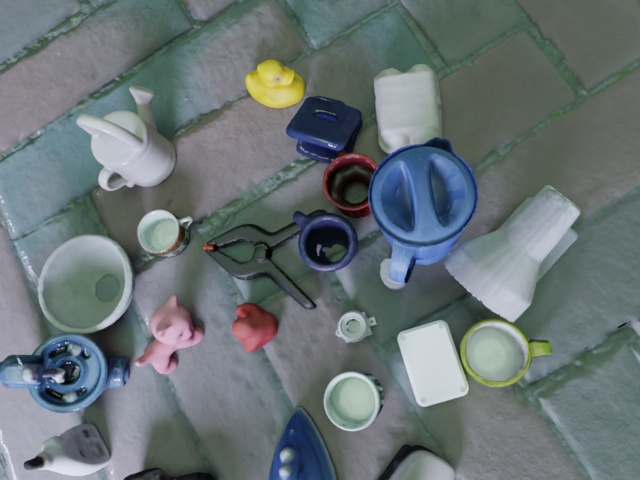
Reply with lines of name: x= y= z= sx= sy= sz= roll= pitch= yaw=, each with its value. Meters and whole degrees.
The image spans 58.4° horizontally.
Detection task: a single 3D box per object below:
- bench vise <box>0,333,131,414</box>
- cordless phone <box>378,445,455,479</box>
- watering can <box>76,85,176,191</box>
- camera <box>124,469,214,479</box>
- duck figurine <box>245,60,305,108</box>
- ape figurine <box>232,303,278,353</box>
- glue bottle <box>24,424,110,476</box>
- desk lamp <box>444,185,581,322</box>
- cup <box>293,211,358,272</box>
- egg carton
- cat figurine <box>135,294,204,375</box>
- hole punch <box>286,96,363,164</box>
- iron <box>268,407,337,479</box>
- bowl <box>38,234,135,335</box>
bench vise: x=-0.428 y=0.214 z=0.873 sx=0.207 sy=0.220 sz=0.121 roll=-19 pitch=76 yaw=6
cordless phone: x=0.115 y=0.356 z=0.767 sx=0.094 sy=0.185 sz=0.148 roll=31 pitch=85 yaw=15
watering can: x=-0.323 y=-0.170 z=0.946 sx=0.100 sy=0.194 sz=0.173 roll=0 pitch=78 yaw=10
camera: x=-0.225 y=0.414 z=0.858 sx=0.136 sy=0.101 sz=0.143 roll=-16 pitch=76 yaw=7
duck figurine: x=-0.083 y=-0.277 z=0.982 sx=0.104 sy=0.086 sz=0.077 roll=11 pitch=81 yaw=12
ape figurine: x=-0.110 y=0.137 z=0.899 sx=0.076 sy=0.092 sz=0.078 roll=5 pitch=79 yaw=11
glue bottle: x=-0.387 y=0.326 z=0.867 sx=0.037 sy=0.173 sz=0.078 roll=-33 pitch=75 yaw=2
desk lamp: x=0.273 y=0.013 z=0.794 sx=0.117 sy=0.214 sz=0.203 roll=42 pitch=88 yaw=15
cup: x=0.008 y=0.003 z=0.904 sx=0.117 sy=0.095 sz=0.092 roll=40 pitch=88 yaw=15
egg carton: x=0.145 y=-0.213 z=0.938 sx=0.107 sy=0.069 sz=0.150 roll=-6 pitch=78 yaw=9
cat figurine: x=-0.244 y=0.151 z=0.907 sx=0.067 sy=0.118 sz=0.128 roll=39 pitch=87 yaw=15
hole punch: x=0.008 y=-0.189 z=0.946 sx=0.108 sy=0.091 sz=0.101 roll=18 pitch=82 yaw=13
iron: x=-0.037 y=0.376 z=0.812 sx=0.118 sy=0.141 sz=0.258 roll=-6 pitch=78 yaw=9
bowl: x=-0.379 y=0.078 z=0.967 sx=0.167 sy=0.075 sz=0.167 roll=-2 pitch=78 yaw=10
